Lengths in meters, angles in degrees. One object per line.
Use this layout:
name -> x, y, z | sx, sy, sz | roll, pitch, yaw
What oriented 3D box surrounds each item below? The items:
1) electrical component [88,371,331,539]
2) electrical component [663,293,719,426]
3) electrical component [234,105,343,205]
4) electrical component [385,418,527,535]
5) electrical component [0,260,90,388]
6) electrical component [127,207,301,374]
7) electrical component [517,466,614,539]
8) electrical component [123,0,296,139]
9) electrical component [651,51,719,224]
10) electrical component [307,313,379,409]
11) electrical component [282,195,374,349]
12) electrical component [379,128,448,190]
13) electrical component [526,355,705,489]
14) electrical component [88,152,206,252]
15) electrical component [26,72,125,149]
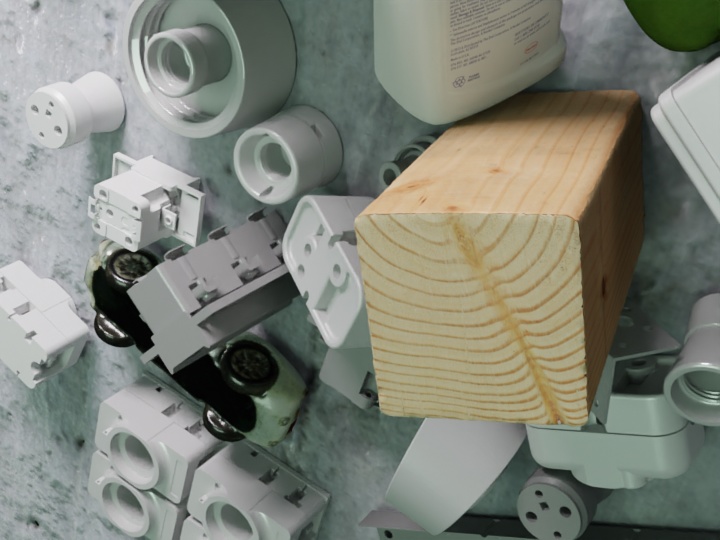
electrical component -> -0.126, 0.178, 0.844 | 0.186, 0.060, 0.105 | 30, 125, 20
electrical component -> 0.187, 0.044, 0.563 | 0.044, 0.065, 0.044 | 15, 134, 16
electrical component -> -0.047, -0.072, 0.681 | 0.055, 0.047, 0.055 | 15, 119, 29
electrical component -> 0.056, 0.112, 0.666 | 0.064, 0.099, 0.099 | 42, 129, 4
electrical component -> -0.271, 0.042, 0.883 | 0.089, 0.056, 0.050 | 42, 128, 11
electrical component -> -0.086, 0.009, 0.698 | 0.079, 0.121, 0.063 | -34, 88, 40
electrical component -> 0.126, 0.135, 0.655 | 0.045, 0.055, 0.045 | 14, 117, 29
electrical component -> -0.102, -0.135, 0.681 | 0.108, 0.060, 0.108 | 15, 119, 28
electrical component -> 0.195, -0.054, 0.486 | 0.056, 0.109, 0.108 | -33, 91, 37
electrical component -> 0.006, 0.053, 0.708 | 0.081, 0.042, 0.063 | 33, 130, 18
electrical component -> 0.000, 0.000, 0.660 | 0.095, 0.059, 0.053 | 61, 138, 37
electrical component -> 0.038, -0.056, 0.618 | 0.048, 0.062, 0.048 | 13, 109, 44
electrical component -> 0.145, 0.086, 0.620 | 0.095, 0.054, 0.059 | -1, 110, 35
electrical component -> -0.152, -0.045, 0.755 | 0.081, 0.064, 0.042 | 25, 124, 22
electrical component -> -0.202, -0.113, 0.763 | 0.045, 0.055, 0.045 | 15, 119, 29
